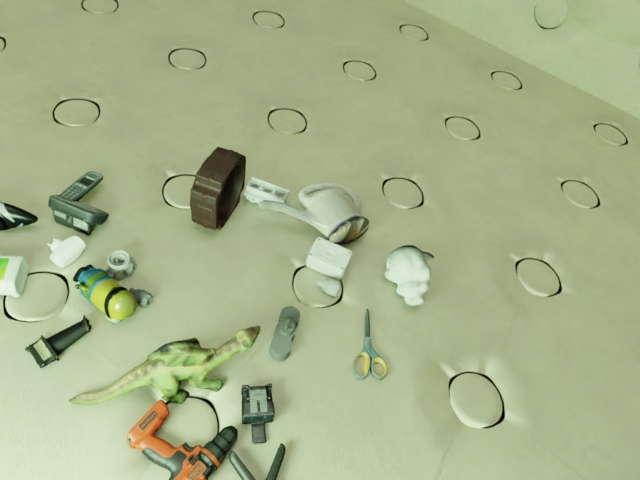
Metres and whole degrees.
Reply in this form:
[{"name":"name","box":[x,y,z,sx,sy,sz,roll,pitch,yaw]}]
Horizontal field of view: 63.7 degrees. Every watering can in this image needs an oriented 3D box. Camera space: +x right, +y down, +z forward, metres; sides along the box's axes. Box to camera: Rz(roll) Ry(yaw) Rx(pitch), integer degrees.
[{"name":"watering can","box":[0.005,-0.077,1.525,0.350,0.101,0.228,-18,57,-38]}]

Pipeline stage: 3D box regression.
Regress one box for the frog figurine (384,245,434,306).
[{"name":"frog figurine","box":[0.245,0.100,1.443,0.137,0.120,0.163,-2,52,29]}]

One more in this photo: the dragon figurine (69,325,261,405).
[{"name":"dragon figurine","box":[-0.320,0.260,1.094,0.412,0.237,0.124,-12,59,-24]}]
